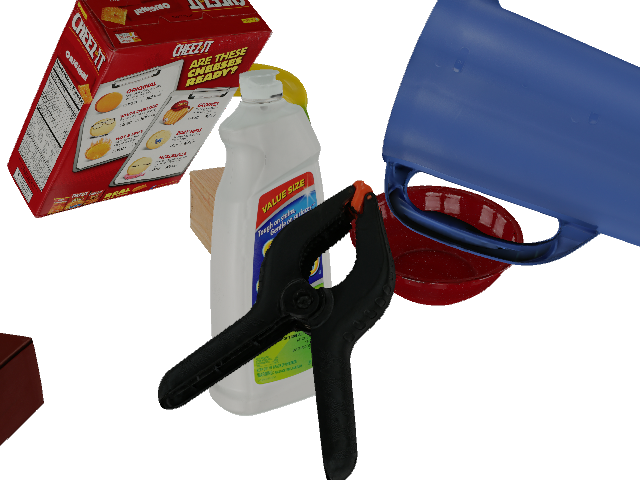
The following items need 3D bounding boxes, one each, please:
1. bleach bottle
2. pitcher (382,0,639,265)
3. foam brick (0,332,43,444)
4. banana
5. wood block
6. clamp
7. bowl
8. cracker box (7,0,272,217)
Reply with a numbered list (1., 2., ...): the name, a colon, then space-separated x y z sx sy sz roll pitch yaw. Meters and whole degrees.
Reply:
1. bleach bottle: -0.043 -0.001 0.805 0.102 0.251 0.068 -14 21 -29
2. pitcher: 0.169 -0.065 0.747 0.243 0.149 0.144 23 47 9
3. foam brick: -0.225 0.100 0.689 0.053 0.051 0.078 6 29 22
4. banana: -0.095 -0.165 1.149 0.198 0.037 0.069 9 44 18
5. wood block: -0.094 -0.018 1.362 0.090 0.090 0.206 -8 27 -22
6. clamp: 0.000 0.049 0.602 0.120 0.171 0.039 31 -12 16
7. bowl: 0.107 0.012 1.007 0.162 0.055 0.162 1 35 -1
8. cracker box: -0.162 -0.123 0.927 0.163 0.072 0.214 -18 -24 -42
